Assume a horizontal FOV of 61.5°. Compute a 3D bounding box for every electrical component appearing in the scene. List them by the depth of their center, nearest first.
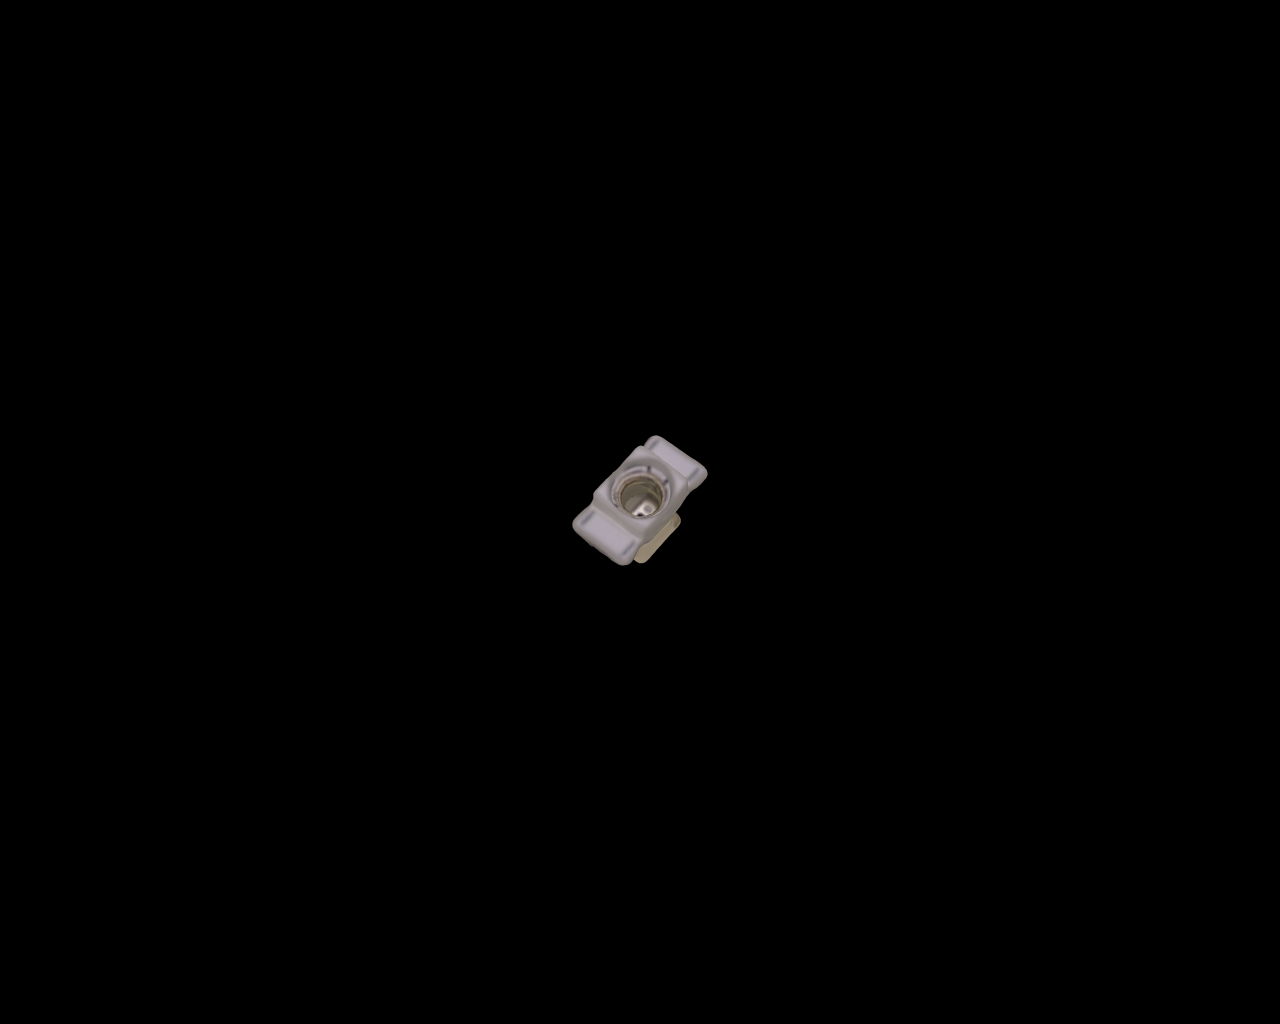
[{"bbox_3d":[0.001,-0.003,0.650,0.042,0.081,0.063,38,-19,16],"label":"electrical component"}]
